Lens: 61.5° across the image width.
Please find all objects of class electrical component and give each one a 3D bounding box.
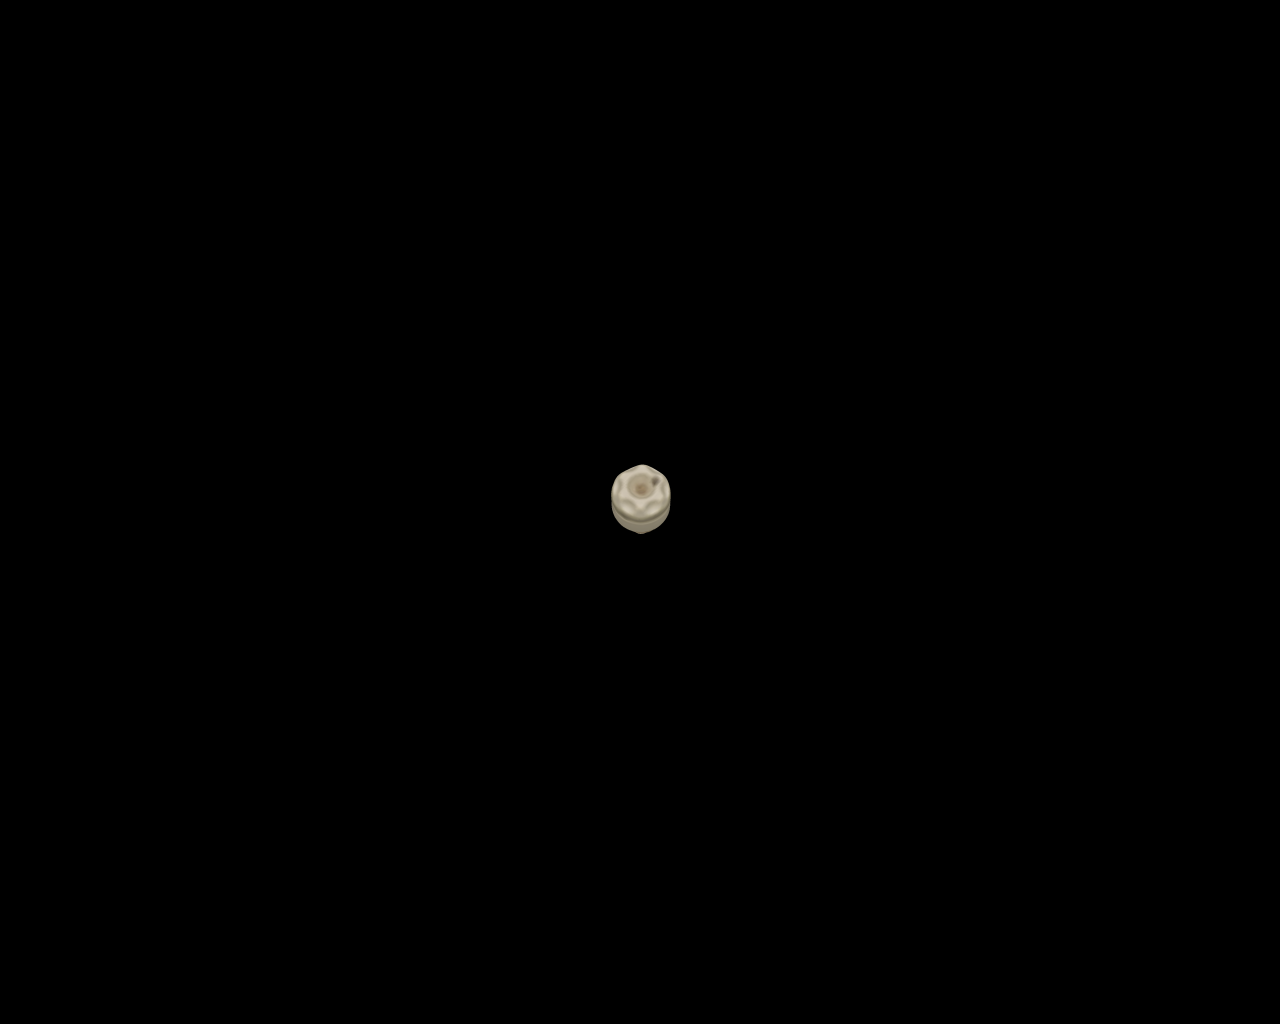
[{"bbox_3d":[0.001,-0.003,0.650,0.035,0.035,0.061,0,-25,0],"label":"electrical component"}]
